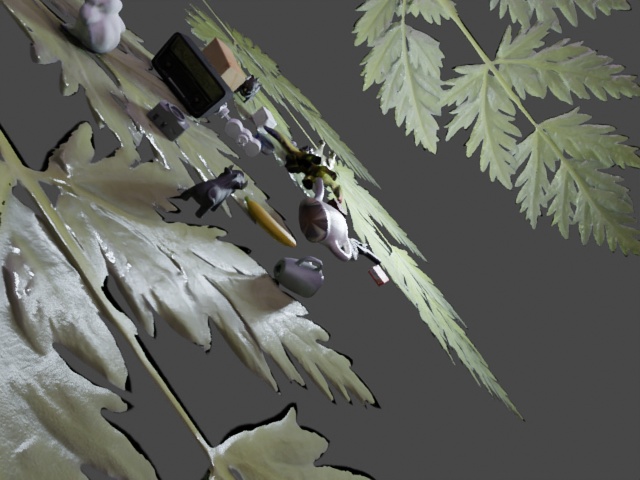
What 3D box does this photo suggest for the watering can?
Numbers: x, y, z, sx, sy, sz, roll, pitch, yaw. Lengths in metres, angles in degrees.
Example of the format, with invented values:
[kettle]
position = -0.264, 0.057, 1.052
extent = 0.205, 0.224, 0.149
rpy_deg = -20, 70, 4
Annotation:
[watering can]
position = 0.005, -0.086, 1.709
extent = 0.103, 0.354, 0.222
rpy_deg = -32, -26, 20

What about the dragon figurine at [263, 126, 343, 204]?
[dragon figurine]
position = -0.048, -0.293, 1.963
extent = 0.121, 0.409, 0.245
rpy_deg = -42, 6, 9

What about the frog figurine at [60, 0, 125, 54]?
[frog figurine]
position = -0.508, -0.521, 1.209
extent = 0.158, 0.123, 0.138
rpy_deg = -36, -8, 16
